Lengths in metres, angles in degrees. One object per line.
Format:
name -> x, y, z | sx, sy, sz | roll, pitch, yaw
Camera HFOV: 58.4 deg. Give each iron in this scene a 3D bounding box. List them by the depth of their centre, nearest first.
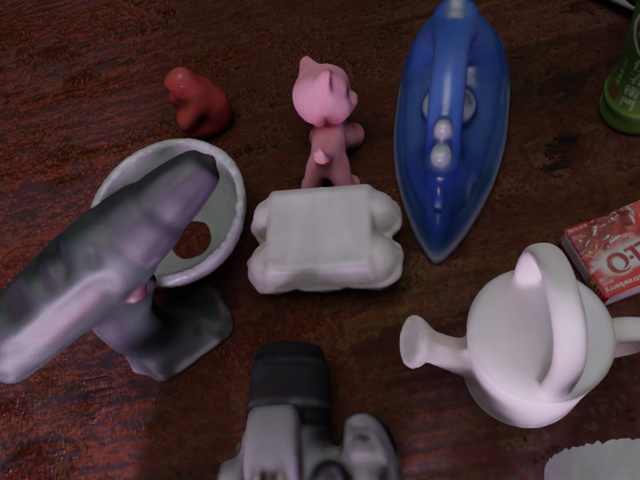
iron -> 0.124, -0.121, 0.549 | 0.118, 0.142, 0.258 | 4, 65, 14

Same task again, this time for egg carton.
egg carton -> 0.005, 0.002, 0.554 | 0.150, 0.069, 0.107 | -4, 63, 10

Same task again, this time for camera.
camera -> -0.011, 0.151, 0.465 | 0.143, 0.101, 0.137 | -6, 63, 9

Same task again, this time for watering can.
watering can -> 0.150, 0.074, 0.416 | 0.173, 0.194, 0.100 | -26, 61, -1

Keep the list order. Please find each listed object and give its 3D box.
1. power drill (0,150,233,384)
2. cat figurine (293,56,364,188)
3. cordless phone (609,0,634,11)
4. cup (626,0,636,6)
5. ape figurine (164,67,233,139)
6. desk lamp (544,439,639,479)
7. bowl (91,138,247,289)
power drill -> -0.154, 0.043, 0.488 | 0.230, 0.209, 0.075 | -37, 62, -7
cat figurine -> 0.005, -0.123, 0.588 | 0.067, 0.118, 0.128 | -2, 64, 12
cordless phone -> 0.334, -0.345, 0.591 | 0.094, 0.185, 0.147 | -40, 63, -9
cup -> 0.357, -0.217, 0.573 | 0.117, 0.095, 0.092 | 21, 70, 21
ape figurine -> -0.146, -0.162, 0.655 | 0.076, 0.092, 0.078 | 11, 67, 17
desk lamp -> 0.177, 0.230, 0.322 | 0.117, 0.214, 0.203 | 8, 66, 16
bowl -> -0.147, -0.017, 0.593 | 0.167, 0.075, 0.167 | -5, 63, 10
